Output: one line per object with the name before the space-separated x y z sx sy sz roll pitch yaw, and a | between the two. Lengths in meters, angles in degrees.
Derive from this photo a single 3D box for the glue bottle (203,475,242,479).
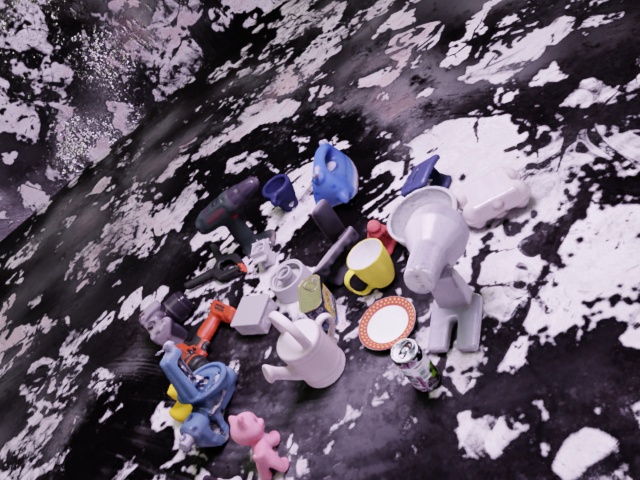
glue bottle | -0.147 0.450 1.003 0.078 0.174 0.037 -43 37 -6

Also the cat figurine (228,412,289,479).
cat figurine | -0.128 0.386 1.102 0.067 0.118 0.127 -38 36 1

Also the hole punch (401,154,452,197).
hole punch | 0.244 -0.143 1.374 0.100 0.091 0.109 4 53 42

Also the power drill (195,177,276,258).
power drill | -0.214 -0.055 1.570 0.229 0.209 0.075 -26 38 17

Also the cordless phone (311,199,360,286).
cordless phone | 0.012 0.005 1.333 0.093 0.186 0.148 15 61 48

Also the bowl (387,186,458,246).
bowl | 0.239 -0.037 1.279 0.167 0.075 0.167 -23 39 20

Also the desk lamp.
desk lamp | 0.225 0.068 1.060 0.117 0.214 0.203 -12 44 31

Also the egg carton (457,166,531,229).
egg carton | 0.370 -0.091 1.230 0.150 0.070 0.107 -28 37 13

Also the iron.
iron | 0.025 -0.200 1.579 0.118 0.142 0.258 -20 40 23

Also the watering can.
watering can | -0.041 0.214 1.146 0.100 0.195 0.173 -1 50 40

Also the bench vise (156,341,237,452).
bench vise | -0.258 0.320 1.197 0.121 0.220 0.207 -29 37 13

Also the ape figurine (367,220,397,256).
ape figurine | 0.137 -0.009 1.321 0.077 0.092 0.076 -31 37 10

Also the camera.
camera | -0.409 0.206 1.548 0.137 0.101 0.142 -46 37 -10

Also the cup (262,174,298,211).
cup | -0.107 -0.119 1.644 0.091 0.095 0.117 -21 40 23

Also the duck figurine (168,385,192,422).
duck figurine | -0.314 0.359 1.316 0.105 0.086 0.077 -48 37 -13
